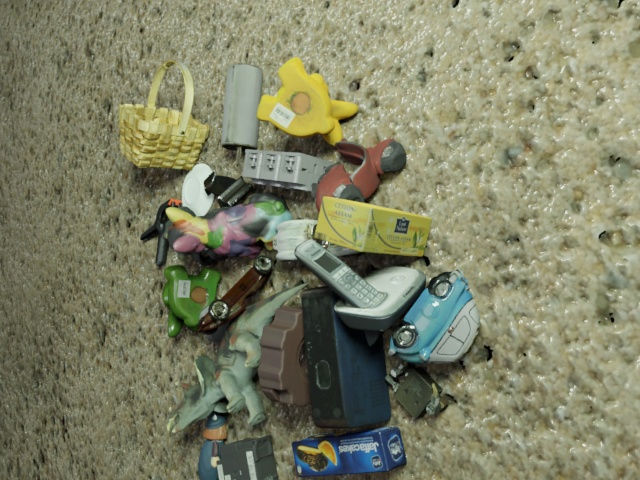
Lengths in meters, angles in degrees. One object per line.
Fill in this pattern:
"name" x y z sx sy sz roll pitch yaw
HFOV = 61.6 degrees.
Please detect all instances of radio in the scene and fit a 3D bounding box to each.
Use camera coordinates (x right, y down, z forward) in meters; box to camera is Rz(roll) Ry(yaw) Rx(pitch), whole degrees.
"radio" 0.042 0.184 0.872 0.073 0.131 0.229 -16 76 37

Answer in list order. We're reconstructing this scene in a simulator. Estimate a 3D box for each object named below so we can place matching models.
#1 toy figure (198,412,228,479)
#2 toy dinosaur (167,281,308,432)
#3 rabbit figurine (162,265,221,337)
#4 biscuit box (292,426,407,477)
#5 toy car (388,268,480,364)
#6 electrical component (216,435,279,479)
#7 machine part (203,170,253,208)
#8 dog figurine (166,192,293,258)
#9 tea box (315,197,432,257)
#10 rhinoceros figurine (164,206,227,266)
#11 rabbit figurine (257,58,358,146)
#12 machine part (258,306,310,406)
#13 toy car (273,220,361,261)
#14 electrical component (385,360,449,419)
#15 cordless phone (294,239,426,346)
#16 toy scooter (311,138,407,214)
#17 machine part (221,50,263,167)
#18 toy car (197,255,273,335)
"toy figure" -0.223 0.423 1.128 0.064 0.057 0.154 4 84 35
"toy dinosaur" -0.150 0.214 1.051 0.192 0.131 0.404 39 102 43
"rabbit figurine" -0.298 0.133 1.205 0.170 0.121 0.159 -6 89 59
"biscuit box" 0.045 0.355 0.899 0.203 0.059 0.063 -23 71 37
"toy car" 0.180 0.125 0.788 0.103 0.109 0.161 38 101 15
"electrical component" -0.145 0.451 1.057 0.134 0.058 0.115 -23 69 37
"machine part" -0.206 -0.109 1.163 0.084 0.039 0.139 -50 43 -12
"dog figurine" -0.184 -0.025 1.031 0.192 0.219 0.108 -26 73 37
"tea box" 0.085 -0.019 0.829 0.098 0.169 0.068 17 99 39
"rhinoceros figurine" -0.273 -0.006 1.207 0.191 0.073 0.112 39 104 36
"rabbit figurine" -0.015 -0.246 0.963 0.162 0.173 0.121 24 107 -6
"machine part" -0.030 0.193 0.910 0.056 0.179 0.179 2 87 39
"toy car" -0.002 -0.003 0.964 0.202 0.056 0.073 -6 82 30
"electrical component" 0.148 0.230 0.832 0.078 0.045 0.102 -54 55 21
"cordless phone" 0.057 0.054 0.822 0.184 0.146 0.088 41 133 12
"toy scooter" 0.048 -0.114 0.915 0.184 0.075 0.135 -45 49 -6
"machine part" -0.164 -0.276 1.131 0.079 0.079 0.243 2 87 41
"toy car" -0.158 0.108 1.026 0.053 0.202 0.089 43 138 -2
